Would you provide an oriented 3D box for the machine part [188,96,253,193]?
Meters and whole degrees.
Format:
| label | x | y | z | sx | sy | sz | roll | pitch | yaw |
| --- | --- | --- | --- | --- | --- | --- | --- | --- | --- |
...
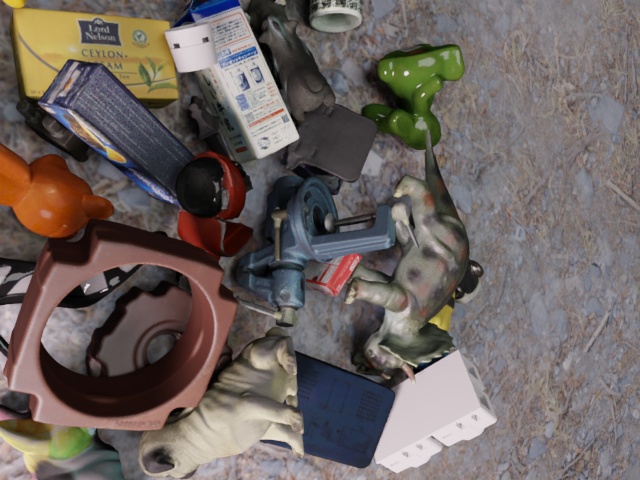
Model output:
| label | x | y | z | sx | sy | sz | roll | pitch | yaw |
| --- | --- | --- | --- | --- | --- | --- | --- | --- | --- |
| machine part | -0.135 | -0.123 | 0.713 | 0.039 | 0.084 | 0.138 | -28 | 116 | -5 |

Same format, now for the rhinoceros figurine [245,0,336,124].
| label | x | y | z | sx | sy | sz | roll | pitch | yaw |
| --- | --- | --- | --- | --- | --- | --- | --- | --- | --- |
| rhinoceros figurine | -0.047 | -0.253 | 0.744 | 0.073 | 0.112 | 0.190 | -28 | 72 | 7 |

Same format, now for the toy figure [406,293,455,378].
| label | x | y | z | sx | sy | sz | roll | pitch | yaw |
| --- | --- | --- | --- | --- | --- | --- | --- | --- | --- |
| toy figure | 0.187 | 0.148 | 0.928 | 0.089 | 0.082 | 0.180 | 17 | 73 | -52 |

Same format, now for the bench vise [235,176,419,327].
| label | x | y | z | sx | sy | sz | roll | pitch | yaw |
| --- | --- | --- | --- | --- | --- | --- | --- | --- | --- |
| bench vise | 0.003 | 0.003 | 0.720 | 0.128 | 0.241 | 0.224 | 51 | 38 | -46 |

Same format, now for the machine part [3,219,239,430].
| label | x | y | z | sx | sy | sz | roll | pitch | yaw |
| --- | --- | --- | --- | --- | --- | --- | --- | --- | --- |
| machine part | -0.206 | 0.091 | 0.571 | 0.201 | 0.087 | 0.201 | 18 | 98 | -36 |

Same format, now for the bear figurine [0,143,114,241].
| label | x | y | z | sx | sy | sz | roll | pitch | yaw |
| --- | --- | --- | --- | --- | --- | --- | --- | --- | --- |
| bear figurine | -0.324 | -0.081 | 0.567 | 0.195 | 0.120 | 0.132 | 21 | 56 | -45 |

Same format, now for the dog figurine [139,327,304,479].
| label | x | y | z | sx | sy | sz | roll | pitch | yaw |
| --- | --- | --- | --- | --- | --- | --- | --- | --- | --- |
| dog figurine | -0.121 | 0.192 | 0.658 | 0.191 | 0.172 | 0.121 | -4 | 128 | -5 |

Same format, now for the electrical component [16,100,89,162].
| label | x | y | z | sx | sy | sz | roll | pitch | yaw |
| --- | --- | --- | --- | --- | --- | --- | --- | --- | --- |
| electrical component | -0.300 | -0.120 | 0.611 | 0.063 | 0.094 | 0.021 | 29 | 76 | 9 |

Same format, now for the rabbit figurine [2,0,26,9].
| label | x | y | z | sx | sy | sz | roll | pitch | yaw |
| --- | --- | --- | --- | --- | --- | --- | --- | --- | --- |
| rabbit figurine | -0.329 | -0.321 | 0.527 | 0.122 | 0.173 | 0.162 | 16 | 77 | -36 |

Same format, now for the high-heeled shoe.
| label | x | y | z | sx | sy | sz | roll | pitch | yaw |
| --- | --- | --- | --- | --- | --- | --- | --- | --- | --- |
| high-heeled shoe | -0.307 | 0.020 | 0.606 | 0.249 | 0.086 | 0.145 | -41 | 99 | -33 |

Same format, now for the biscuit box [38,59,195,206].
| label | x | y | z | sx | sy | sz | roll | pitch | yaw |
| --- | --- | --- | --- | --- | --- | --- | --- | --- | --- |
| biscuit box | -0.216 | -0.113 | 0.617 | 0.063 | 0.059 | 0.202 | -64 | 149 | -16 |

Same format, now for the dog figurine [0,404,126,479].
| label | x | y | z | sx | sy | sz | roll | pitch | yaw |
| --- | --- | --- | --- | --- | --- | --- | --- | --- | --- |
| dog figurine | -0.293 | 0.277 | 0.597 | 0.191 | 0.108 | 0.219 | -47 | 110 | -21 |

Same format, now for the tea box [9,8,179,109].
| label | x | y | z | sx | sy | sz | roll | pitch | yaw |
| --- | --- | --- | --- | --- | --- | --- | --- | --- | --- |
| tea box | -0.262 | -0.208 | 0.633 | 0.169 | 0.068 | 0.098 | -11 | 97 | -32 |

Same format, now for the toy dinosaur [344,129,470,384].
| label | x | y | z | sx | sy | sz | roll | pitch | yaw |
| --- | --- | --- | --- | --- | --- | --- | --- | --- | --- |
| toy dinosaur | 0.161 | 0.036 | 0.839 | 0.192 | 0.131 | 0.404 | 28 | 86 | -4 |

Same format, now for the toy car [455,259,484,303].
| label | x | y | z | sx | sy | sz | roll | pitch | yaw |
| --- | --- | --- | --- | --- | --- | --- | --- | --- | --- |
| toy car | 0.228 | 0.028 | 0.969 | 0.073 | 0.056 | 0.201 | -43 | 111 | -19 |

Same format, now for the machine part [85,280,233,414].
| label | x | y | z | sx | sy | sz | roll | pitch | yaw |
| --- | --- | --- | --- | --- | --- | --- | --- | --- | --- |
| machine part | -0.199 | 0.142 | 0.684 | 0.179 | 0.056 | 0.179 | 0 | 90 | -32 |

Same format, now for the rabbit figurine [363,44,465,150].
| label | x | y | z | sx | sy | sz | roll | pitch | yaw |
| --- | --- | --- | --- | --- | --- | --- | --- | --- | --- |
| rabbit figurine | 0.160 | -0.224 | 0.890 | 0.159 | 0.121 | 0.170 | -27 | 120 | -27 |

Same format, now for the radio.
| label | x | y | z | sx | sy | sz | roll | pitch | yaw |
| --- | --- | --- | --- | --- | --- | --- | --- | --- | --- |
| radio | -0.003 | 0.250 | 0.806 | 0.229 | 0.073 | 0.131 | 27 | 76 | -29 |

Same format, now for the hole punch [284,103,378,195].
| label | x | y | z | sx | sy | sz | roll | pitch | yaw |
| --- | --- | --- | --- | --- | --- | --- | --- | --- | --- |
| hole punch | 0.011 | -0.140 | 0.816 | 0.116 | 0.092 | 0.142 | 25 | 77 | -7 |

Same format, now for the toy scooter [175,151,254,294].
| label | x | y | z | sx | sy | sz | roll | pitch | yaw |
| --- | --- | --- | --- | --- | --- | --- | --- | --- | --- |
| toy scooter | -0.127 | -0.028 | 0.686 | 0.135 | 0.075 | 0.183 | -33 | 138 | -61 |
